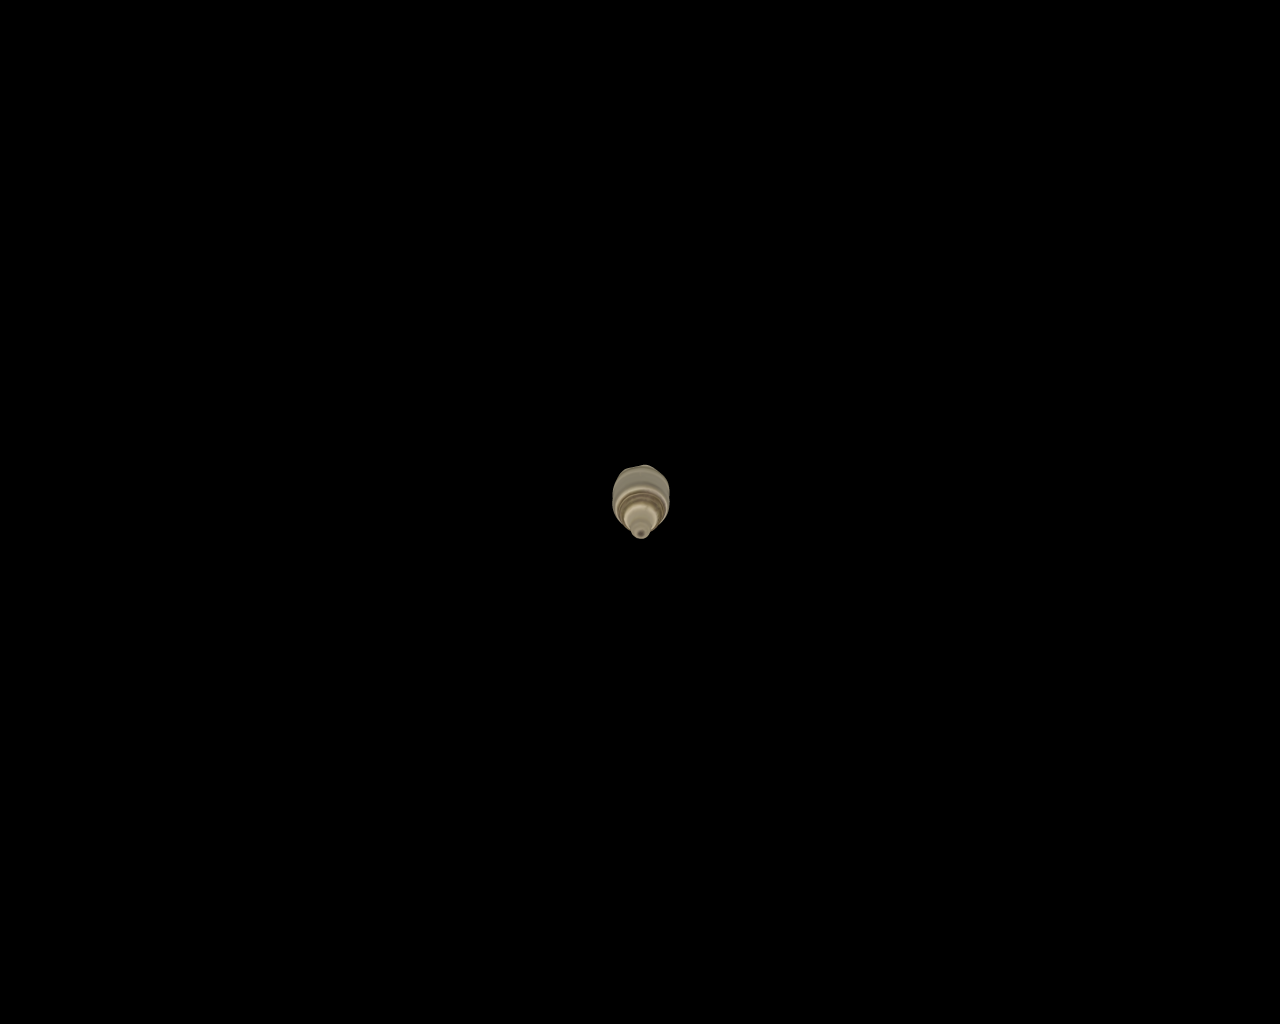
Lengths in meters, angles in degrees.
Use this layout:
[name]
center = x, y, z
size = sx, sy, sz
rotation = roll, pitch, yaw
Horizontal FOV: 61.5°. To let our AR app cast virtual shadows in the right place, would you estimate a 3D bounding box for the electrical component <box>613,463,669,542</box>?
[electrical component]
center = 0.001, -0.003, 0.650
size = 0.035, 0.035, 0.061
rotation = 0, 30, 0
